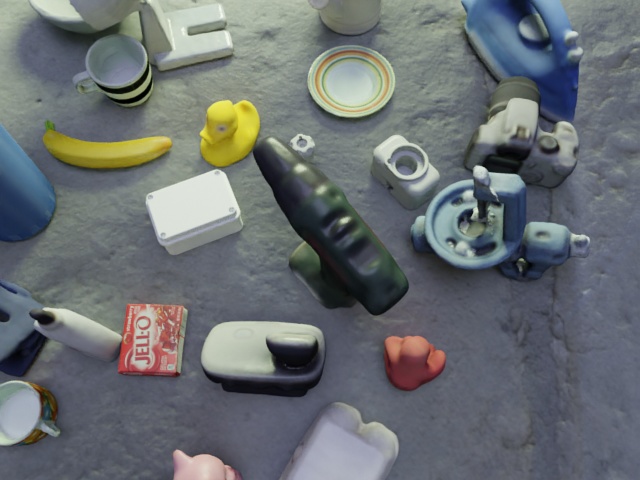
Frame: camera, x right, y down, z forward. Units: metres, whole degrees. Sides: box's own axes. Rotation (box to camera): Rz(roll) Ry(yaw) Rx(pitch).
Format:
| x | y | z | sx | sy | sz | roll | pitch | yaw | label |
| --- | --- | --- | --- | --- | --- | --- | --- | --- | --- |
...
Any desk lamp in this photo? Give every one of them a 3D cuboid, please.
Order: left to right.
| x | y | z | sx | sy | sz | roll | pitch | yaw | label |
| --- | --- | --- | --- | --- | --- | --- | --- | --- | --- |
| -0.244 | -0.350 | 0.812 | 0.203 | 0.213 | 0.118 | -15 | 70 | -6 | desk lamp |

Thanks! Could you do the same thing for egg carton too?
| x | y | z | sx | sy | sz | roll | pitch | yaw | label |
| --- | --- | --- | --- | --- | --- | --- | --- | --- | --- |
| 0.017 | 0.269 | 0.657 | 0.107 | 0.069 | 0.150 | 28 | 72 | 10 | egg carton |

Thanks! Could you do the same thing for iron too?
| x | y | z | sx | sy | sz | roll | pitch | yaw | label |
| --- | --- | --- | --- | --- | --- | --- | --- | --- | --- |
| 0.318 | -0.302 | 0.835 | 0.119 | 0.141 | 0.258 | -25 | 71 | -9 | iron |

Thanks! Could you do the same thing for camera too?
| x | y | z | sx | sy | sz | roll | pitch | yaw | label |
| --- | --- | --- | --- | --- | --- | --- | --- | --- | --- |
| 0.289 | -0.160 | 0.803 | 0.143 | 0.101 | 0.137 | 13 | 70 | 5 | camera |

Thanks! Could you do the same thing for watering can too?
| x | y | z | sx | sy | sz | roll | pitch | yaw | label |
| --- | --- | --- | --- | --- | --- | --- | --- | --- | --- |
| 0.047 | -0.400 | 0.842 | 0.101 | 0.194 | 0.173 | 13 | 70 | 5 | watering can |

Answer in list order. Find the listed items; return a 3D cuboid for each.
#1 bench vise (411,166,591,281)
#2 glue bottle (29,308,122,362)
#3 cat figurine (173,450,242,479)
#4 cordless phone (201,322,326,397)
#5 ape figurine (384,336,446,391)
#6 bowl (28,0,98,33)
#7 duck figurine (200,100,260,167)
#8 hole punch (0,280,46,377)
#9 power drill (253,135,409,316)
| x | y | z | sx | sy | sz | roll | pitch | yaw | label |
| --- | --- | --- | --- | --- | --- | --- | --- | --- | --- |
| 0.225 | -0.030 | 0.690 | 0.207 | 0.220 | 0.121 | -6 | 69 | -2 | bench vise |
| -0.291 | 0.103 | 0.662 | 0.078 | 0.173 | 0.037 | 16 | 70 | 6 | glue bottle |
| -0.121 | 0.290 | 0.623 | 0.067 | 0.118 | 0.128 | -12 | 70 | -4 | cat figurine |
| -0.066 | 0.122 | 0.650 | 0.147 | 0.185 | 0.094 | 0 | 69 | 0 | cordless phone |
| 0.113 | 0.142 | 0.693 | 0.077 | 0.092 | 0.076 | 37 | 74 | 13 | ape figurine |
| -0.364 | -0.384 | 0.898 | 0.167 | 0.075 | 0.167 | 0 | 69 | 0 | bowl |
| -0.131 | -0.165 | 0.811 | 0.077 | 0.086 | 0.105 | 34 | 73 | 12 | duck figurine |
| -0.399 | 0.102 | 0.706 | 0.108 | 0.091 | 0.101 | 24 | 71 | 9 | hole punch |
| 0.006 | 0.002 | 0.683 | 0.076 | 0.208 | 0.229 | -40 | 74 | -14 | power drill |
